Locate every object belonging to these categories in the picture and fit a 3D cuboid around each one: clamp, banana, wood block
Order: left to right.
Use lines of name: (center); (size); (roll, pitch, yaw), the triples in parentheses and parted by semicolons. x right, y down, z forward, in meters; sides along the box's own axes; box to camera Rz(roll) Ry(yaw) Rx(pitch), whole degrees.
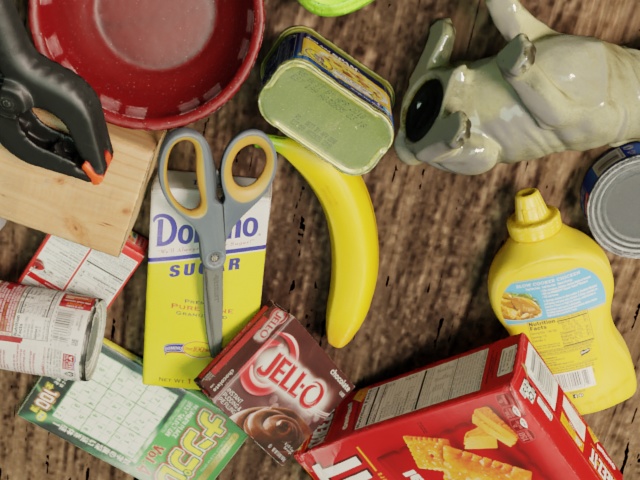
wood block: (-0.225, -0.076, 0.779); (0.206, 0.091, 0.090); (19, 114, -7)
clamp: (-0.193, -0.106, 0.681); (0.171, 0.039, 0.120); (36, 135, -23)
banana: (0.011, -0.008, 0.832); (0.069, 0.037, 0.198); (-17, 114, 6)

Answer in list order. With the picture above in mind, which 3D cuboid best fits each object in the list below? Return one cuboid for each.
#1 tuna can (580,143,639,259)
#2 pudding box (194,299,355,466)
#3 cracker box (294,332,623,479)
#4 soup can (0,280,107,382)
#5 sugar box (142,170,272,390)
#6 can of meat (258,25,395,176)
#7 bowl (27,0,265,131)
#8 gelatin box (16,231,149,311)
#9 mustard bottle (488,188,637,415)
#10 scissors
tuna can: (0.244, -0.031, 0.818); (0.086, 0.033, 0.086); (1, 115, 1)
pudding box: (-0.035, 0.115, 0.853); (0.090, 0.039, 0.113); (-46, 134, -8)
cracker box: (0.111, 0.185, 0.869); (0.214, 0.072, 0.164); (-25, 112, 31)
soup can: (-0.223, 0.069, 0.826); (0.102, 0.068, 0.068); (10, 114, -1)
sugar box: (-0.091, 0.035, 0.851); (0.093, 0.048, 0.176); (5, 116, -3)
can of meat: (0.005, -0.100, 0.766); (0.102, 0.084, 0.057); (33, 111, -13)
bowl: (-0.118, -0.161, 0.749); (0.162, 0.055, 0.162); (0, 106, -1)
gelatin box: (-0.190, 0.019, 0.855); (0.073, 0.030, 0.089); (32, 114, -13)
mustard bottle: (0.184, 0.047, 0.842); (0.096, 0.058, 0.191); (-13, 114, 14)
scissors: (-0.064, -0.002, 0.799); (0.096, 0.016, 0.202); (-23, 127, -10)
